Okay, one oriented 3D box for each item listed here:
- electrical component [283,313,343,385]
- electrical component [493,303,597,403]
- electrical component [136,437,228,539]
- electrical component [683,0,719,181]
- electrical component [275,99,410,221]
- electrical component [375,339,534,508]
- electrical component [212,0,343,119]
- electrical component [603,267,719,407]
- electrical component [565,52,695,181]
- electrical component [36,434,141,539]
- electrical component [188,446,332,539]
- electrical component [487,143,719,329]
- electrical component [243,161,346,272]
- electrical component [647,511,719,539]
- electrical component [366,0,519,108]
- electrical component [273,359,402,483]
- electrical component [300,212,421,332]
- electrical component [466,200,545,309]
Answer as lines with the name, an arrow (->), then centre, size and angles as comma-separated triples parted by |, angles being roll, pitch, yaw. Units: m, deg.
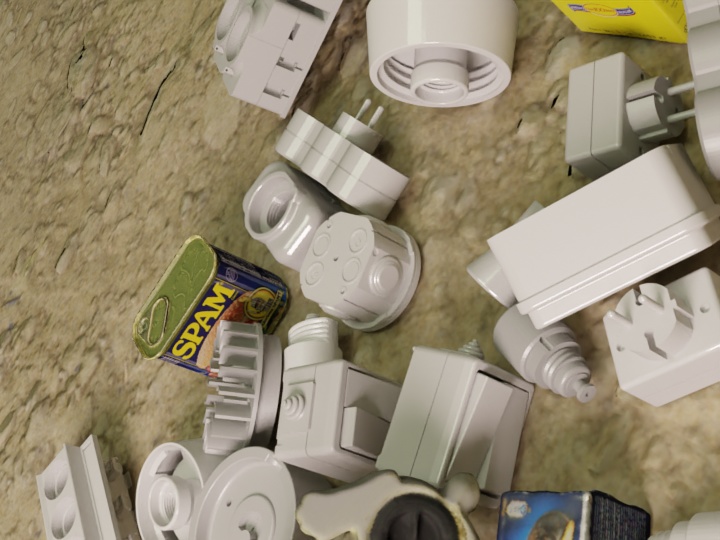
electrical component -> -0.034, 0.070, 0.779 | 0.043, 0.043, 0.081 | -26, 53, 36
electrical component -> 0.112, 0.050, 0.636 | 0.040, 0.040, 0.078 | -54, 41, 11
electrical component -> -0.125, 0.175, 0.822 | 0.099, 0.064, 0.099 | -9, 78, 45
electrical component -> 0.225, -0.120, 0.597 | 0.074, 0.052, 0.138 | -12, 62, 28
electrical component -> -0.007, -0.097, 0.831 | 0.073, 0.052, 0.138 | -58, 40, 7
electrical component -> 0.063, 0.089, 0.651 | 0.061, 0.062, 0.096 | 8, 76, 48
electrical component -> -0.062, -0.240, 0.916 | 0.186, 0.060, 0.105 | -61, 28, 21
electrical component -> 0.160, 0.031, 0.568 | 0.066, 0.077, 0.047 | -31, 50, 33
electrical component -> 0.169, -0.094, 0.647 | 0.077, 0.047, 0.065 | -13, 62, 42
electrical component -> -0.220, 0.209, 0.887 | 0.078, 0.063, 0.121 | -48, 43, 18
electrical component -> -0.060, 0.180, 0.734 | 0.108, 0.060, 0.108 | -23, 54, 37
electrical component -> 0.139, -0.018, 0.600 | 0.113, 0.078, 0.057 | -29, 84, 26
electrical component -> -0.050, -0.040, 0.841 | 0.053, 0.059, 0.095 | -52, 41, 13
electrical component -> 0.170, 0.139, 0.528 | 0.078, 0.040, 0.040 | -17, 58, 40
electrical component -> 0.057, -0.151, 0.754 | 0.108, 0.108, 0.060 | -13, 67, 43
electrical component -> -0.009, 0.098, 0.696 | 0.061, 0.096, 0.061 | -14, 60, 41
electrical component -> 0.000, 0.000, 0.774 | 0.080, 0.051, 0.080 | -24, 54, 37
electrical component -> 0.104, -0.011, 0.678 | 0.065, 0.044, 0.044 | -49, 42, 9
